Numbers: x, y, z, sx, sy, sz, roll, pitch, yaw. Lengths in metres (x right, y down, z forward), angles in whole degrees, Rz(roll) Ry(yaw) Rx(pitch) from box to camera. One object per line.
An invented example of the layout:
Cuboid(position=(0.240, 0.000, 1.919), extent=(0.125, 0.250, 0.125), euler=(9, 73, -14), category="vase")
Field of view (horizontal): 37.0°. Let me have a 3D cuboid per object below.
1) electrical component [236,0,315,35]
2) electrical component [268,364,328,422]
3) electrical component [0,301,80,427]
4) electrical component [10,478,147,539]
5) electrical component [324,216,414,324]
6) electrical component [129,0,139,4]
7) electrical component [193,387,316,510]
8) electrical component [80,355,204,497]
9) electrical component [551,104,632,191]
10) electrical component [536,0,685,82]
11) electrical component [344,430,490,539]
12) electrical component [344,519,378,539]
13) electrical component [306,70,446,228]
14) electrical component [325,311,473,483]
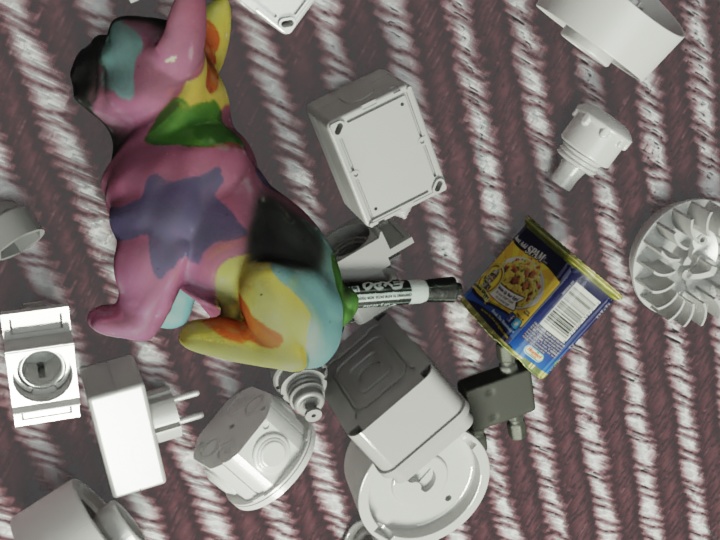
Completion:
Cuboid(position=(-0.046, -0.202, 0.650), extent=(0.062, 0.061, 0.096), euler=(34, 97, -29), category="electrical component")
Cuboid(position=(-0.043, 0.076, 0.768), extent=(0.040, 0.078, 0.040), euler=(-10, 130, -12), category="electrical component")
Cuboid(position=(-0.208, 0.056, 0.700), extent=(0.042, 0.064, 0.081), euler=(-6, 114, -17), category="electrical component")
Cuboid(position=(-0.184, 0.195, 0.748), extent=(0.060, 0.108, 0.108), euler=(-38, 120, -9), category="electrical component")
Cuboid(position=(0.000, 0.000, 0.768), extent=(0.081, 0.042, 0.063), euler=(-30, 123, -6), category="electrical component")
Cuboid(position=(-0.133, -0.201, 0.615), extent=(0.064, 0.042, 0.081), euler=(-19, 121, 14), category="electrical component")
Cuboid(position=(-0.076, 0.127, 0.774), extent=(0.080, 0.080, 0.051), euler=(-42, 115, 1), category="electrical component")
Cuboid(position=(-0.148, 0.104, 0.755), extent=(0.076, 0.047, 0.083), euler=(-15, 117, -16), category="electrical component")
Cuboid(position=(0.166, -0.088, 0.792), extent=(0.048, 0.048, 0.062), euler=(26, 108, -28), category="electrical component")
Cuboid(position=(0.170, -0.175, 0.727), extent=(0.099, 0.099, 0.064), euler=(28, 106, -29), category="electrical component")
Cuboid(position=(0.040, 0.153, 0.839), extent=(0.108, 0.060, 0.108), euler=(-9, 117, -18), category="electrical component")
Cuboid(position=(0.022, 0.232, 0.870), extent=(0.057, 0.058, 0.078), euler=(18, 105, -30), category="electrical component")
Cuboid(position=(0.012, -0.078, 0.726), extent=(0.062, 0.061, 0.096), euler=(-27, 119, -8), category="electrical component")
Cuboid(position=(0.022, 0.090, 0.775), extent=(0.078, 0.113, 0.057), euler=(-40, 117, -1), category="electrical component")
